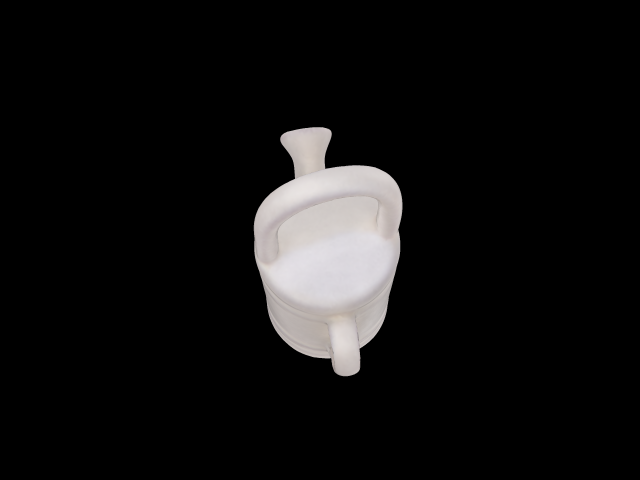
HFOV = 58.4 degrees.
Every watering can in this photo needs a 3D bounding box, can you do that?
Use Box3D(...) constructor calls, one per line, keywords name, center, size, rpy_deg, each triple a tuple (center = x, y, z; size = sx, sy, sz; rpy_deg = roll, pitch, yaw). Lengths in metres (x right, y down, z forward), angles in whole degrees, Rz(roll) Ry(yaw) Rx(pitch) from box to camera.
Box3D(name="watering can", center=(0.001, 0.002, 0.400), size=(0.101, 0.194, 0.172), rpy_deg=(-29, 67, -14))
